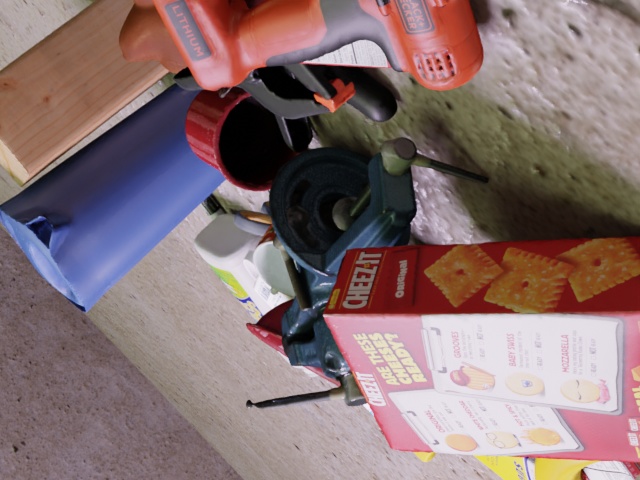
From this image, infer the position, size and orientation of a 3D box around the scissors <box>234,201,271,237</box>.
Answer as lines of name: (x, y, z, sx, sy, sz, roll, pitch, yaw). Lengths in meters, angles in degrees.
scissors: (-0.007, 0.001, 1.036, 0.202, 0.096, 0.016, 31, 116, 47)

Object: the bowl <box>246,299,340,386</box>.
bowl: (0.012, 0.099, 1.016, 0.162, 0.055, 0.162, 29, 169, 6)

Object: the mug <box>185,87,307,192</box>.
mug: (-0.069, -0.109, 0.949, 0.082, 0.093, 0.117, 29, 123, 56)

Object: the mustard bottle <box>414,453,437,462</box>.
mustard bottle: (0.070, 0.164, 1.207, 0.192, 0.058, 0.096, 43, 166, 17)

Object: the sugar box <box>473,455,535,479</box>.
sugar box: (0.190, 0.202, 1.034, 0.176, 0.048, 0.093, 38, 159, 31)

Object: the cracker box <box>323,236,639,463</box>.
cracker box: (0.132, 0.077, 0.729, 0.214, 0.072, 0.164, -2, 135, 25)

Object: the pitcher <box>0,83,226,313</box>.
pitcher: (-0.192, -0.049, 1.079, 0.149, 0.242, 0.145, 25, 151, 50)

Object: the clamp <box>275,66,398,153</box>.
clamp: (-0.032, -0.159, 0.827, 0.210, 0.036, 0.165, 55, 155, -19)

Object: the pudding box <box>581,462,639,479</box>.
pudding box: (0.232, 0.172, 0.893, 0.090, 0.039, 0.114, 54, 159, -13)

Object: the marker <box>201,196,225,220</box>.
marker: (-0.157, -0.070, 1.311, 0.121, 0.020, 0.020, 53, 161, -15)

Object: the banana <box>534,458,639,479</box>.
banana: (0.205, 0.190, 0.865, 0.070, 0.037, 0.198, 45, 159, 21)

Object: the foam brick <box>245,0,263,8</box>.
foam brick: (-0.045, -0.189, 0.731, 0.053, 0.078, 0.051, 35, 156, 33)

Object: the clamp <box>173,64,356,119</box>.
clamp: (-0.053, -0.146, 0.792, 0.172, 0.039, 0.120, 20, 145, 29)

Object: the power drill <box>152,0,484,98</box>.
power drill: (-0.011, -0.160, 0.626, 0.188, 0.057, 0.184, -2, 132, 29)

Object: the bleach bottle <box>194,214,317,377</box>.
bleach bottle: (-0.056, 0.082, 1.324, 0.103, 0.068, 0.250, 22, 151, 52)

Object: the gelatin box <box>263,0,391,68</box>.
gelatin box: (0.009, -0.151, 0.704, 0.089, 0.030, 0.073, 7, 144, 18)

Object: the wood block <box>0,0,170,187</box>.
wood block: (-0.226, -0.152, 1.009, 0.090, 0.206, 0.091, 51, 161, -9)
